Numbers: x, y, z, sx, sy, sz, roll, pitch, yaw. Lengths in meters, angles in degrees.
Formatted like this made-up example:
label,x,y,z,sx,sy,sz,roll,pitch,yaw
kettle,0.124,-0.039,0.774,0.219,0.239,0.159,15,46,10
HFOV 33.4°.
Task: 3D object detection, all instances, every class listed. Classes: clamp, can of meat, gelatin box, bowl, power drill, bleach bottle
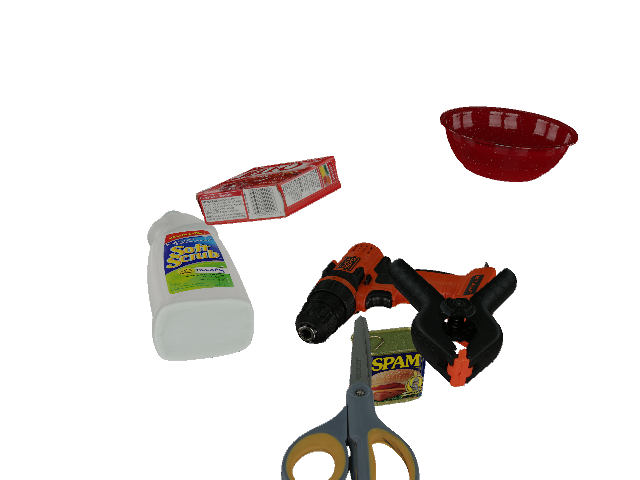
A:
label,x,y,z,sx,sy,sz,roll,pitch,yaw
clamp,0.129,0.067,0.948,0.120,0.039,0.171,-5,33,-3
can of meat,0.089,0.167,1.403,0.102,0.084,0.057,-4,25,-19
gelatin box,-0.041,-0.039,0.834,0.089,0.030,0.073,-4,17,40
bowl,0.217,-0.110,1.255,0.162,0.055,0.162,5,23,-2
power drill,0.083,0.065,1.136,0.188,0.057,0.184,9,31,21
bleach bottle,-0.143,0.032,1.123,0.102,0.068,0.251,-4,27,-16

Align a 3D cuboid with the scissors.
label,x,y,z,sx,sy,sz,roll,pitch,yaw
scissors,0.010,0.115,0.730,0.096,0.016,0.202,-6,32,-11
